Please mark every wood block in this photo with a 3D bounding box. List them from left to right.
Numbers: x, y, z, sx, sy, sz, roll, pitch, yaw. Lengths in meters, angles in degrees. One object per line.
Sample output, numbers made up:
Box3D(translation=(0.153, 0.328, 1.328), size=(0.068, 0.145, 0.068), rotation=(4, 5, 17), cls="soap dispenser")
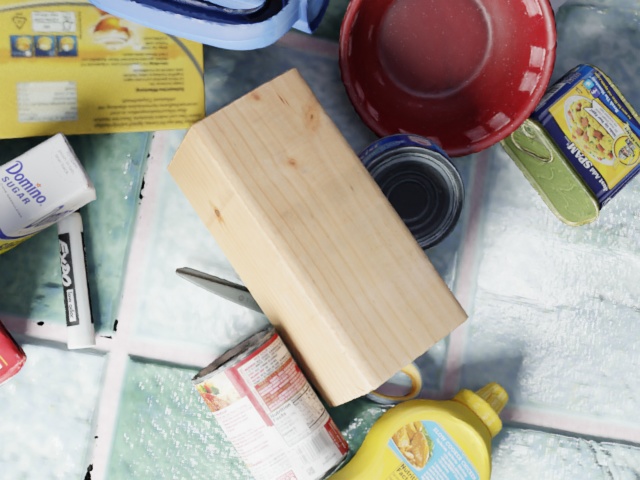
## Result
Box3D(translation=(-0.005, 0.001, 0.732), size=(0.090, 0.091, 0.206), rotation=(-33, 87, -25), cls="wood block")

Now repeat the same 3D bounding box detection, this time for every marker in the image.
Box3D(translation=(-0.170, 0.014, 0.735), size=(0.020, 0.020, 0.121), rotation=(-5, 84, -17), cls="marker")

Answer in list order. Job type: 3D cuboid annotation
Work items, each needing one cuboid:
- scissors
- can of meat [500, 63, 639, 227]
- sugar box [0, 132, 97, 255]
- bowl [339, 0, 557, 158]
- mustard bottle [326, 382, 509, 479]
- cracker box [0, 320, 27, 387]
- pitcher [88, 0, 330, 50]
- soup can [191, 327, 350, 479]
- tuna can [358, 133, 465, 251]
Box3D(translation=(0.002, 0.045, 0.783), size=(0.201, 0.016, 0.096), rotation=(37, 73, -9), cls="scissors")
Box3D(translation=(0.204, -0.076, 0.837), size=(0.083, 0.058, 0.102), rotation=(-40, 95, -19), cls="can of meat")
Box3D(translation=(-0.226, -0.002, 0.671), size=(0.176, 0.093, 0.048), rotation=(-29, 93, -9), cls="sugar box")
Box3D(translation=(0.091, -0.145, 0.796), size=(0.162, 0.055, 0.162), rotation=(-2, 109, -6), cls="bowl")
Box3D(translation=(0.066, 0.171, 0.762), size=(0.191, 0.058, 0.096), rotation=(-41, 99, -17), cls="mustard bottle")
Box3D(translation=(-0.275, 0.113, 0.616), size=(0.213, 0.164, 0.072), rotation=(-39, 97, -17), cls="cracker box")
Box3D(translation=(-0.103, -0.212, 0.661), size=(0.243, 0.149, 0.145), rotation=(14, 107, 5), cls="pitcher")
Box3D(translation=(-0.033, 0.120, 0.736), size=(0.068, 0.069, 0.102), rotation=(-34, 93, -18), cls="soup can")
Box3D(translation=(0.062, -0.033, 0.782), size=(0.086, 0.034, 0.086), rotation=(-2, 111, -5), cls="tuna can")
